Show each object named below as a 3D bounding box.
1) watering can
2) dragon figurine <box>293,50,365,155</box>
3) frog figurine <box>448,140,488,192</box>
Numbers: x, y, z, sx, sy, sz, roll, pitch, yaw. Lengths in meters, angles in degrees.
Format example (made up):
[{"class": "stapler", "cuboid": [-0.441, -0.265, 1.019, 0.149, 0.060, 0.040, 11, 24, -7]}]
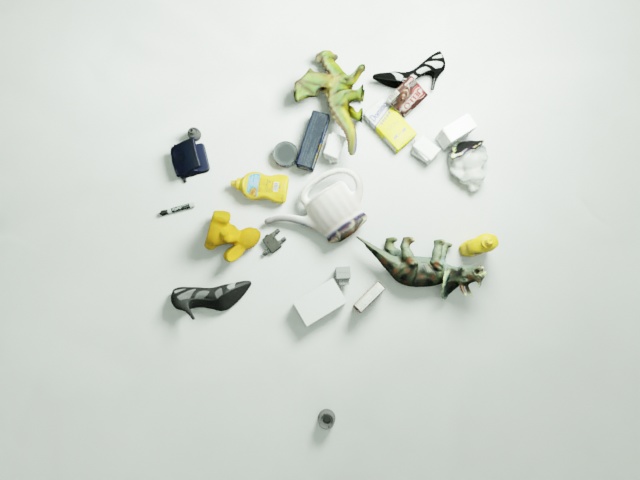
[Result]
[{"class": "watering can", "cuboid": [0.005, -0.085, 1.694, 0.346, 0.104, 0.226, -35, 82, 6]}, {"class": "dragon figurine", "cuboid": [0.030, -0.481, 1.734, 0.243, 0.120, 0.418, 8, 67, 4]}, {"class": "frog figurine", "cuboid": [0.502, -0.248, 1.723, 0.138, 0.124, 0.157, -34, 119, -12]}]
